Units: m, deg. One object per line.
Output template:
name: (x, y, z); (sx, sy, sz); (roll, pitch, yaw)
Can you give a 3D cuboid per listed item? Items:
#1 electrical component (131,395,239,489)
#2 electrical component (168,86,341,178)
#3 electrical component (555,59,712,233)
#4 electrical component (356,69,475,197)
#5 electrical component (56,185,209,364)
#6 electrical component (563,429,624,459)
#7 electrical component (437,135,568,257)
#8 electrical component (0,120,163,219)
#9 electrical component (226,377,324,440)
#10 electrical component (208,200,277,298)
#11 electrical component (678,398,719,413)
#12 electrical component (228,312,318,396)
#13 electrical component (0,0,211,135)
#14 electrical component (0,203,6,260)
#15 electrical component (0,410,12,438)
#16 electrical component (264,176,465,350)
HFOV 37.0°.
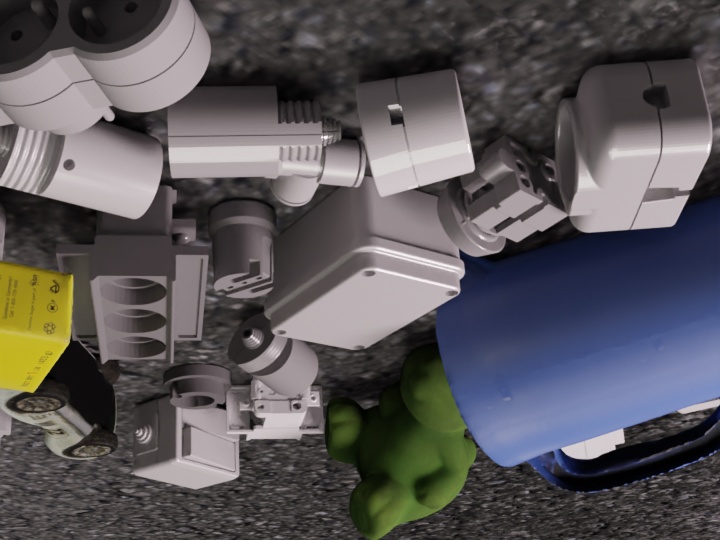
electrical component: (-0.151, 0.146, 0.924); (0.061, 0.061, 0.096); (-20, 151, 30)
electrical component: (-0.050, -0.066, 0.514); (0.081, 0.043, 0.043); (-2, 155, -6)
electrical component: (0.133, -0.060, 0.542); (0.059, 0.053, 0.095); (-4, 155, 0)
electrical component: (0.027, -0.067, 0.514); (0.047, 0.055, 0.055); (-12, 154, 6)
electrical component: (-0.130, 0.004, 0.625); (0.079, 0.063, 0.121); (1, 154, -10)
electrical component: (0.168, 0.095, 0.837); (0.061, 0.096, 0.061); (-9, 125, 10)
electrical component: (0.076, -0.038, 0.591); (0.066, 0.048, 0.055); (20, 138, -41)
electrical component: (-0.142, -0.055, 0.523); (0.081, 0.043, 0.043); (14, 149, -34)
electrical component: (-0.069, 0.110, 0.886); (0.081, 0.042, 0.063); (1, 151, -11)
electrical component: (-0.068, -0.012, 0.623); (0.040, 0.046, 0.040); (-3, 155, -2)
electrical component: (0.229, 0.048, 0.743); (0.050, 0.089, 0.056); (-18, 151, 28)
electrical component: (-0.065, 0.059, 0.775); (0.043, 0.043, 0.081); (-12, 154, 16)
electrical component: (-0.130, -0.082, 0.457); (0.138, 0.052, 0.073); (-8, 154, 9)
electrical component: (-0.229, -0.027, 0.561); (0.056, 0.050, 0.089); (-11, 154, 15)
electrical component: (-0.309, 0.096, 0.803); (0.089, 0.055, 0.050); (11, 151, -28)
electrical component: (0.000, 0.000, 0.645); (0.078, 0.057, 0.113); (13, 150, -33)
